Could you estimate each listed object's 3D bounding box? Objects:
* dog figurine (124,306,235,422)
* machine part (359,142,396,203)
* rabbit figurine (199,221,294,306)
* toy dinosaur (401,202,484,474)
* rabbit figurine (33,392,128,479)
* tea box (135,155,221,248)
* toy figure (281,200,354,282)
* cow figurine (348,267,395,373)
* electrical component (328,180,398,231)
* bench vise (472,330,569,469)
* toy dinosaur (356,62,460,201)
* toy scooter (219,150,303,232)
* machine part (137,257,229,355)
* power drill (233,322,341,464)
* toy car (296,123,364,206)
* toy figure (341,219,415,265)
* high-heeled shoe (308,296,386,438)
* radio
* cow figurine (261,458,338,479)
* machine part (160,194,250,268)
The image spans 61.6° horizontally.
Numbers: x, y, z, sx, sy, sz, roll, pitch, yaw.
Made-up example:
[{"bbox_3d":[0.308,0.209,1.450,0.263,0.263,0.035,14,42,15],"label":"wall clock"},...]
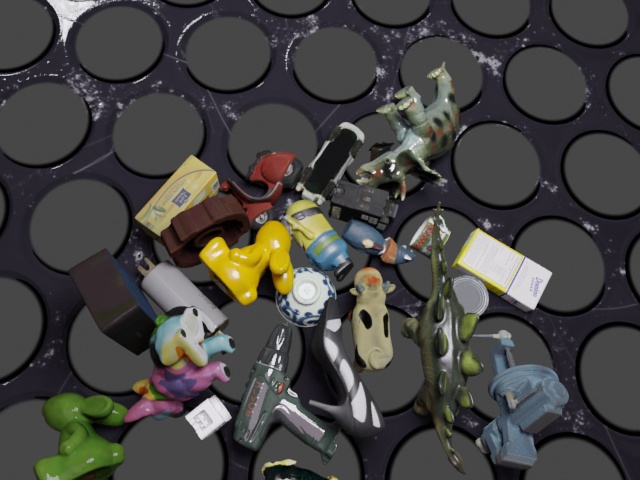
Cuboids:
[{"bbox_3d":[-0.268,0.227,0.932,0.219,0.191,0.109,-31,33,14],"label":"dog figurine"},{"bbox_3d":[0.128,-0.145,1.153,0.084,0.039,0.139,5,74,3],"label":"machine part"},{"bbox_3d":[-0.119,0.033,1.019,0.163,0.121,0.173,31,61,31],"label":"rabbit figurine"},{"bbox_3d":[0.225,0.174,0.974,0.105,0.198,0.471,-4,74,-8],"label":"toy dinosaur"},{"bbox_3d":[-0.420,0.331,0.929,0.159,0.121,0.170,-30,62,-10],"label":"rabbit figurine"},{"bbox_3d":[-0.280,-0.073,1.073,0.068,0.098,0.169,36,72,7],"label":"tea box"},{"bbox_3d":[-0.002,-0.002,1.077,0.089,0.082,0.180,-34,69,-32],"label":"toy figure"},{"bbox_3d":[0.095,0.147,1.011,0.085,0.127,0.195,-1,75,-7],"label":"cow figurine"},{"bbox_3d":[0.087,-0.065,1.084,0.134,0.115,0.058,17,77,1],"label":"electrical component"},{"bbox_3d":[0.350,0.279,0.980,0.129,0.223,0.241,7,42,-6],"label":"bench vise"},{"bbox_3d":[0.232,-0.238,1.142,0.405,0.131,0.192,-43,112,-36],"label":"toy dinosaur"},{"bbox_3d":[-0.126,-0.116,1.110,0.135,0.075,0.184,27,78,6],"label":"toy scooter"},{"bbox_3d":[-0.257,0.121,1.022,0.243,0.079,0.079,42,75,11],"label":"machine part"},{"bbox_3d":[-0.039,0.291,0.982,0.207,0.086,0.232,29,72,1],"label":"power drill"},{"bbox_3d":[0.024,-0.163,1.143,0.073,0.056,0.201,33,75,1],"label":"toy car"},{"bbox_3d":[0.119,0.010,1.086,0.154,0.058,0.064,28,48,-11],"label":"toy figure"},{"bbox_3d":[0.058,0.221,0.962,0.145,0.086,0.249,18,54,-10],"label":"high-heeled shoe"},{"bbox_3d":[-0.348,0.114,0.941,0.073,0.229,0.131,-32,74,-16],"label":"radio"},{"bbox_3d":[-0.021,0.438,0.944,0.167,0.068,0.098,3,66,-3],"label":"cow figurine"},{"bbox_3d":[-0.217,-0.018,1.023,0.179,0.179,0.056,-29,75,-12],"label":"machine part"}]
